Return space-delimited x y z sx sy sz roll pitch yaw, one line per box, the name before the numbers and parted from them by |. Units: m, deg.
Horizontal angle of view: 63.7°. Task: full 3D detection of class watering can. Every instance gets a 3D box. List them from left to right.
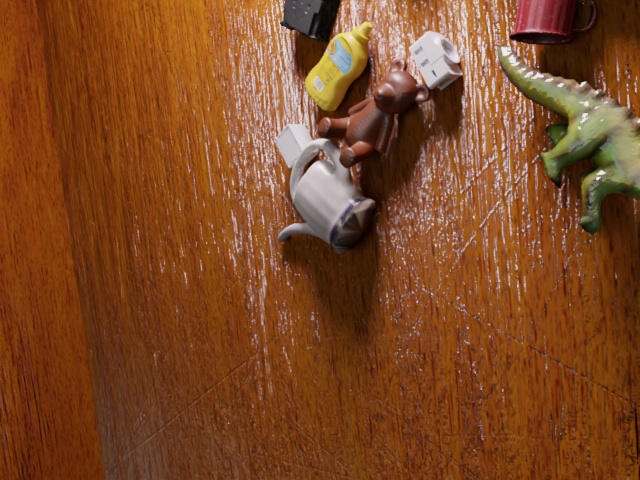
watering can | 0.003 -0.057 1.141 0.227 0.105 0.339 48 140 25

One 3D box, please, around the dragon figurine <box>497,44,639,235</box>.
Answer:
dragon figurine | 0.415 -0.161 0.690 0.239 0.123 0.413 -39 74 50
